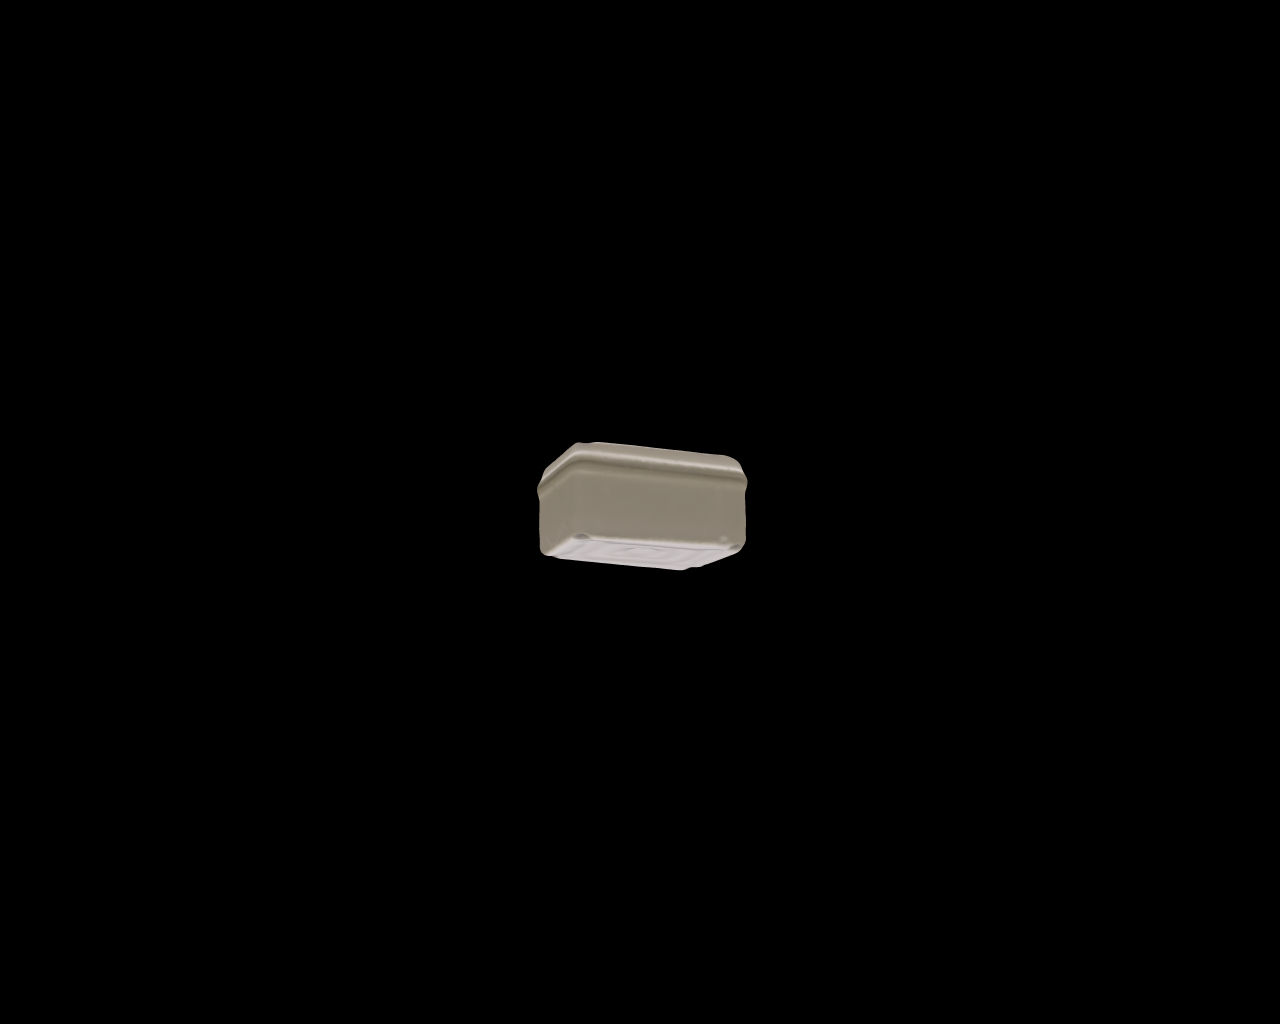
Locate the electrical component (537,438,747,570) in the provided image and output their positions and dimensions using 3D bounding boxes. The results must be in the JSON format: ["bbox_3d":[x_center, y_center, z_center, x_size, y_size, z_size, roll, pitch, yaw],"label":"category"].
[{"bbox_3d":[0.001,-0.003,0.650,0.113,0.057,0.078,6,-15,-22],"label":"electrical component"}]
